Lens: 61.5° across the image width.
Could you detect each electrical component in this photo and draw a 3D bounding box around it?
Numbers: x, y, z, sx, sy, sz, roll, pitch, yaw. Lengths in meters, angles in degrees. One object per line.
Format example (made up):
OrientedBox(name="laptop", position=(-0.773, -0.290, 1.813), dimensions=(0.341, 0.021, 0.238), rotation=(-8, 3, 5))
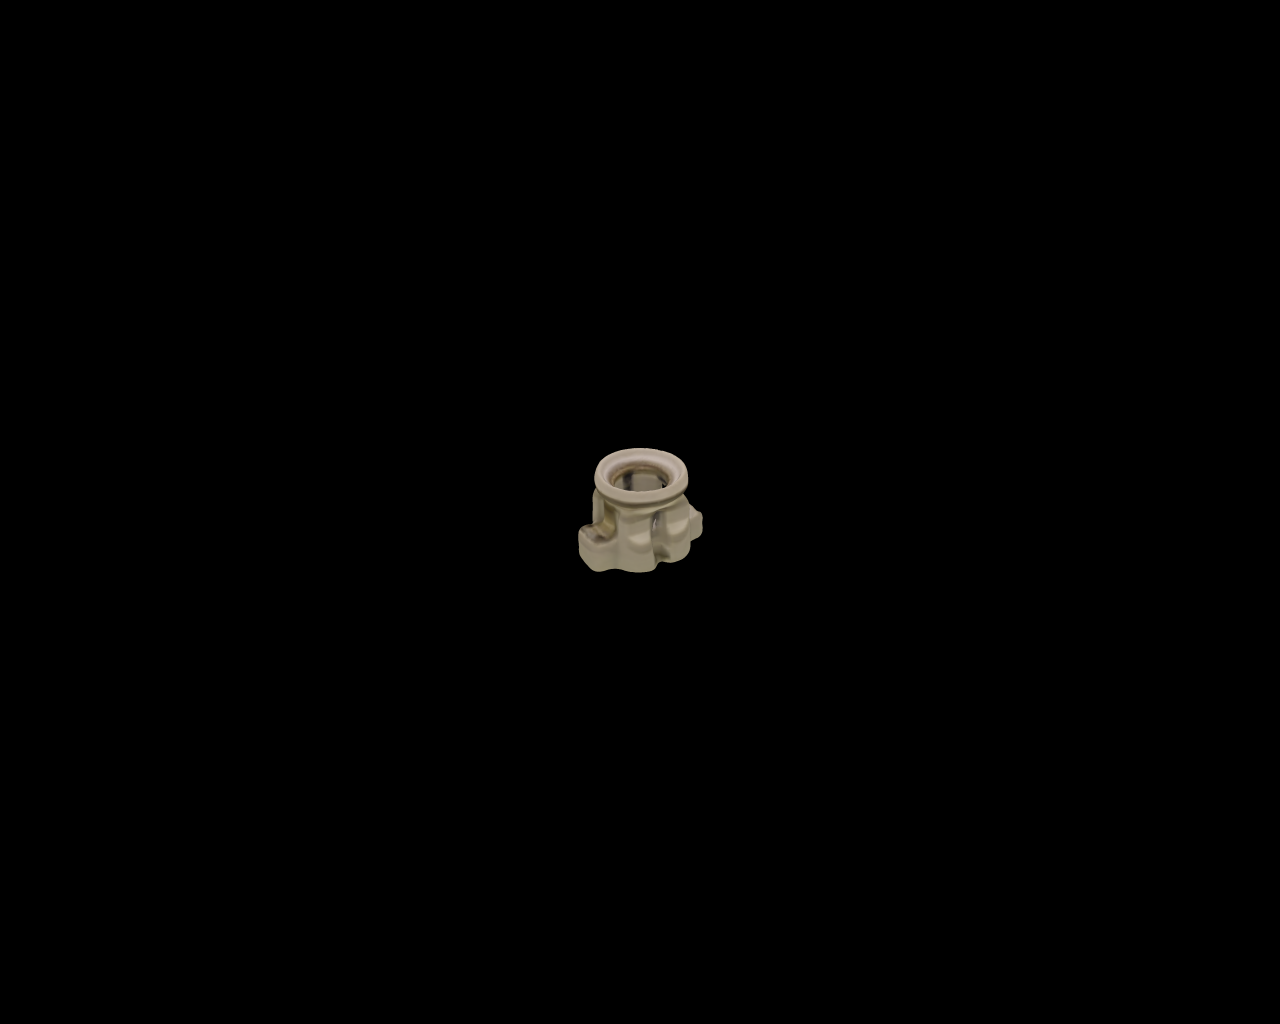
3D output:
OrientedBox(name="electrical component", position=(0.001, -0.003, 0.650), dimensions=(0.078, 0.056, 0.058), rotation=(-17, 36, -24))
